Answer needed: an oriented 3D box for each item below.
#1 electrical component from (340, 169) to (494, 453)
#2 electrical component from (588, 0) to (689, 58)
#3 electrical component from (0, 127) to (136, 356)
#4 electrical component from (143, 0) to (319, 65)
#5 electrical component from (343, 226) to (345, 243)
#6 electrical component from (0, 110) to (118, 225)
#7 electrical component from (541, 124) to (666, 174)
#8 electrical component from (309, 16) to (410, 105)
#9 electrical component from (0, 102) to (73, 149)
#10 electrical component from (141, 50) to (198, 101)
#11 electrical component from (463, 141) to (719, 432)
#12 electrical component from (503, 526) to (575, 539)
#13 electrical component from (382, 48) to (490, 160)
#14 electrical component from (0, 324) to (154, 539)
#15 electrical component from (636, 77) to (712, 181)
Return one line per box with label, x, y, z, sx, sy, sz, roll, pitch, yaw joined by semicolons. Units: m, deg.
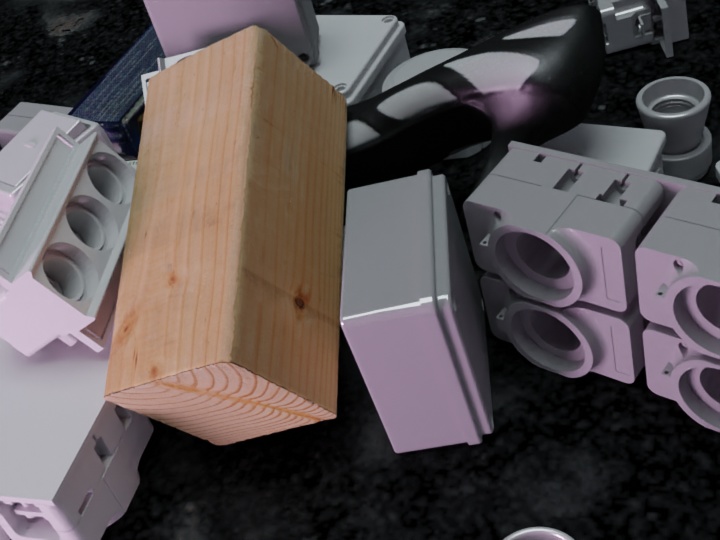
electrical component;0.031;0.022;0.574;0.056;0.108;0.108;-11;41;12
electrical component;0.207;-0.193;0.804;0.064;0.042;0.081;-15;40;9
electrical component;-0.172;-0.014;0.621;0.063;0.079;0.121;-31;32;31
electrical component;-0.094;-0.194;0.772;0.109;0.108;0.056;-10;38;9
electrical component;0.000;0.000;0.659;0.066;0.048;0.055;25;48;39
electrical component;-0.216;-0.059;0.732;0.062;0.061;0.096;19;55;42
electrical component;0.133;-0.044;0.657;0.100;0.048;0.099;10;48;29
electrical component;-0.029;-0.143;0.820;0.109;0.056;0.108;7;46;27
electrical component;-0.259;-0.090;0.851;0.066;0.047;0.076;10;48;28
electrical component;-0.101;-0.084;0.742;0.079;0.063;0.121;-13;70;6
electrical component;0.149;0.012;0.545;0.186;0.105;0.060;18;52;35
electrical component;0.080;0.143;0.461;0.066;0.055;0.048;-15;40;4
electrical component;0.059;-0.118;0.765;0.080;0.051;0.080;-10;41;9
electrical component;-0.170;0.071;0.629;0.105;0.060;0.186;0;44;20
electrical component;0.198;-0.087;0.676;0.045;0.055;0.045;-10;41;9
